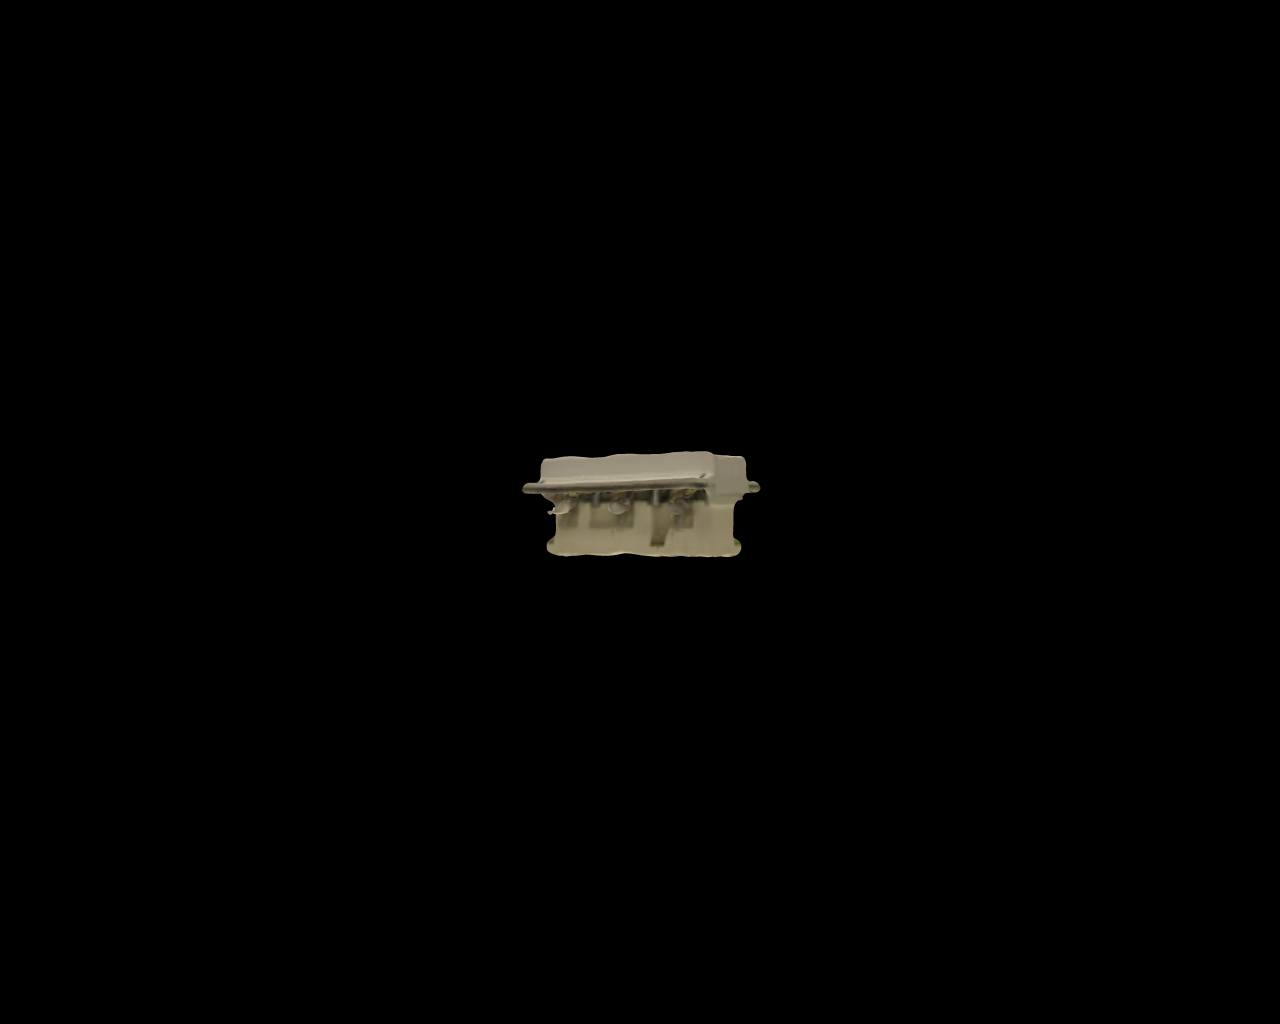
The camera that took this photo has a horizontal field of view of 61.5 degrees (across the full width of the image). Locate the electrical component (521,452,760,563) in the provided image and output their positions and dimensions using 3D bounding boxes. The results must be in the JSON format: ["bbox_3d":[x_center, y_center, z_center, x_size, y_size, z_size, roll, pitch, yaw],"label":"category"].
[{"bbox_3d":[0.001,-0.003,0.650,0.121,0.063,0.079,0,0,32],"label":"electrical component"}]
